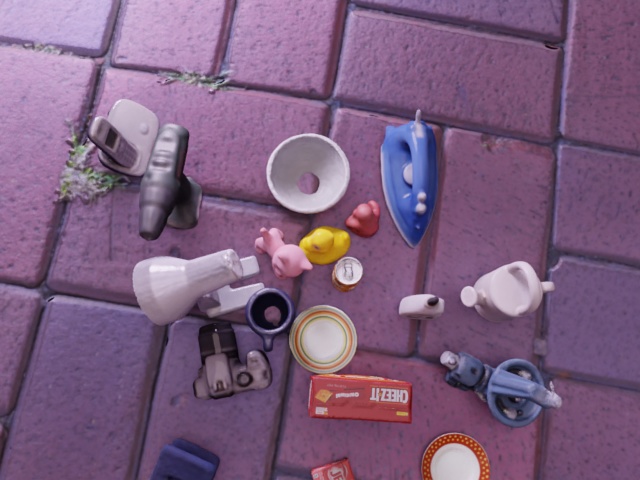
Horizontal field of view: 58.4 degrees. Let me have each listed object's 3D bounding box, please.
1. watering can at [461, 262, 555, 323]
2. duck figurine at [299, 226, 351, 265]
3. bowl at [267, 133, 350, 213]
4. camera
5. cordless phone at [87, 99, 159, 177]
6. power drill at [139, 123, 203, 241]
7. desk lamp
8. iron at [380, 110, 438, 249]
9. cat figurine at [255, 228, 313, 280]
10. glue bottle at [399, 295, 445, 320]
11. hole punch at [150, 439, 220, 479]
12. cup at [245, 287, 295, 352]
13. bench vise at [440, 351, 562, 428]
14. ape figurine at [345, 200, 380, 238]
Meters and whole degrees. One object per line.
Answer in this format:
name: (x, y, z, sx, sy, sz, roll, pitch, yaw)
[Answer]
watering can: (0.352, 0.099, 1.064, 0.173, 0.194, 0.101, -29, 80, -8)
duck figurine: (0.010, 0.004, 1.128, 0.104, 0.086, 0.077, -12, 78, -5)
bowl: (-0.024, -0.125, 1.161, 0.167, 0.075, 0.167, 1, 77, -2)
camera: (-0.169, 0.220, 1.064, 0.143, 0.101, 0.137, -11, 78, -5)
cordless phone: (-0.386, -0.215, 1.111, 0.094, 0.185, 0.148, 9, 77, 0)
power drill: (-0.279, -0.090, 1.075, 0.075, 0.208, 0.230, 5, 77, -1)
desk lamp: (-0.210, 0.077, 1.037, 0.203, 0.213, 0.118, -17, 78, -6)
iron: (0.190, -0.122, 1.135, 0.118, 0.141, 0.258, -2, 77, -2)
cat figurine: (-0.072, 0.026, 1.103, 0.067, 0.118, 0.127, -39, 81, -10)
glue bottle: (0.197, 0.122, 1.064, 0.078, 0.173, 0.037, 7, 77, 0)
hole punch: (-0.242, 0.423, 1.020, 0.108, 0.091, 0.101, 23, 77, 3)
cup: (-0.093, 0.154, 1.085, 0.091, 0.095, 0.118, 2, 77, -2)
bench vise: (0.317, 0.266, 1.012, 0.207, 0.220, 0.121, 9, 77, 0)
ape figurine: (0.088, -0.046, 1.139, 0.078, 0.092, 0.076, -16, 78, -5)
